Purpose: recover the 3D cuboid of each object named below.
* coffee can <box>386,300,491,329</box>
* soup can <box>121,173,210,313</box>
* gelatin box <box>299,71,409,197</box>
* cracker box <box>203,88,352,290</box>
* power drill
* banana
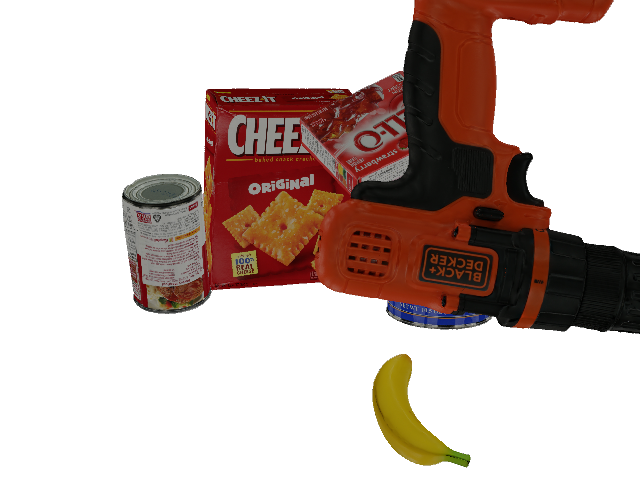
[{"bbox_3d":[0.115,0.001,1.006,0.103,0.140,0.103,0,15,0],"label":"coffee can"},{"bbox_3d":[-0.131,0.002,0.912,0.068,0.102,0.068,-2,25,1],"label":"soup can"},{"bbox_3d":[0.042,-0.072,0.728,0.089,0.030,0.073,-27,52,-19],"label":"gelatin box"},{"bbox_3d":[-0.045,-0.056,1.180,0.164,0.214,0.072,-3,24,-17],"label":"cracker box"},{"bbox_3d":[0.099,-0.050,0.527,0.184,0.188,0.057,9,2,-4],"label":"power drill"},{"bbox_3d":[0.088,0.175,1.101,0.069,0.037,0.198,10,24,-20],"label":"banana"}]
